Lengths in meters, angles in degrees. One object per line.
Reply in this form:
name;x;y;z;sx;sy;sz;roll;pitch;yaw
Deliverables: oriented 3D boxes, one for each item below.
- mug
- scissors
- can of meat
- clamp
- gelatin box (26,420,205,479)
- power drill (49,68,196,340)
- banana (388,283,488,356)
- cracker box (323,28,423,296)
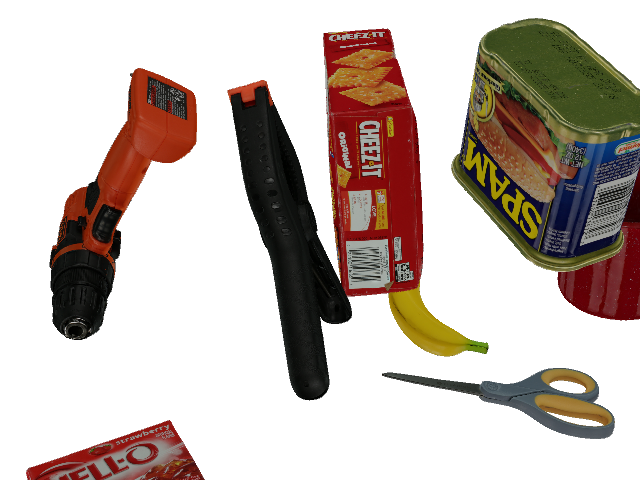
mug;0.200;-0.003;0.749;0.093;0.081;0.117;-27;38;-35
scissors;0.164;0.127;0.953;0.202;0.016;0.096;17;29;16
can of meat;0.114;-0.050;0.533;0.057;0.084;0.102;-17;46;-20
clamp;-0.020;-0.008;0.753;0.036;0.210;0.164;-14;5;10
gelatin box;-0.112;0.142;0.596;0.089;0.030;0.073;-16;28;-20
power drill;-0.166;-0.032;0.867;0.057;0.188;0.184;23;29;-24
banana;0.115;0.083;1.213;0.069;0.037;0.198;5;24;-24
cracker box;0.044;-0.075;0.926;0.072;0.164;0.213;-4;27;2
